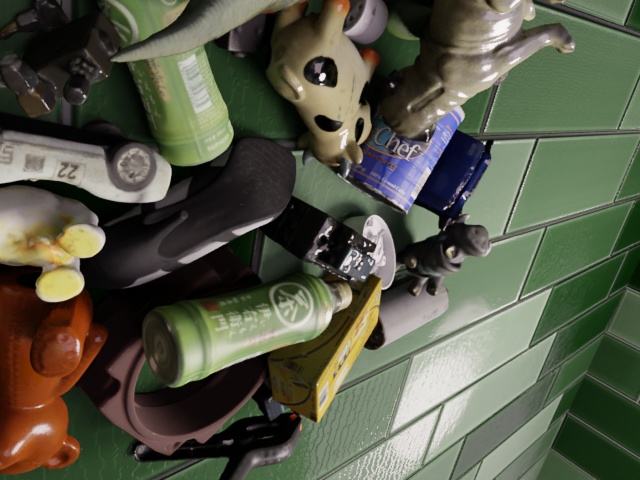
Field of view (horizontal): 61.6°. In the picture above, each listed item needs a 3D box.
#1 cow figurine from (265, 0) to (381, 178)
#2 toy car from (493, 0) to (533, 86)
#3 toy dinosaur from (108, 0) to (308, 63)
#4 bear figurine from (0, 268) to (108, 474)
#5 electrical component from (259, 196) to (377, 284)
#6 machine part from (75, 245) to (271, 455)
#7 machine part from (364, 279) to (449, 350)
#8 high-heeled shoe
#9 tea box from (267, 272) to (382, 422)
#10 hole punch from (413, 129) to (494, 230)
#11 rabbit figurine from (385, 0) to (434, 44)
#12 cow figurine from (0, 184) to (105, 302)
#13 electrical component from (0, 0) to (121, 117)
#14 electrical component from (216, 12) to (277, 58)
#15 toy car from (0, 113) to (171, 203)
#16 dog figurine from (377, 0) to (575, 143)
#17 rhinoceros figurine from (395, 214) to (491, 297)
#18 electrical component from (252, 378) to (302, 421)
[{"bbox_3d":[0.008,-0.147,0.558,0.127,0.086,0.194,-67,155,-4],"label":"cow figurine"},{"bbox_3d":[0.238,-0.295,0.716,0.053,0.089,0.202,25,96,-53],"label":"toy car"},{"bbox_3d":[-0.005,-0.251,0.423,0.405,0.192,0.131,-38,100,-11],"label":"toy dinosaur"},{"bbox_3d":[-0.253,0.126,0.440,0.120,0.132,0.195,15,101,-11],"label":"bear figurine"},{"bbox_3d":[-0.001,-0.002,0.614,0.114,0.134,0.058,26,94,-50],"label":"electrical component"},{"bbox_3d":[-0.140,0.117,0.582,0.201,0.087,0.201,-44,141,-18],"label":"machine part"},{"bbox_3d":[0.132,0.115,0.879,0.243,0.079,0.079,-17,126,-40],"label":"machine part"},{"bbox_3d":[-0.123,-0.025,0.539,0.086,0.145,0.249,59,33,-4],"label":"high-heeled shoe"},{"bbox_3d":[0.010,0.120,0.658,0.169,0.068,0.098,-53,155,-39],"label":"tea box"},{"bbox_3d":[0.157,-0.102,0.741,0.092,0.116,0.142,33,88,-43],"label":"hole punch"},{"bbox_3d":[0.159,-0.280,0.623,0.159,0.121,0.170,-44,154,-14],"label":"rabbit figurine"},{"bbox_3d":[-0.249,-0.016,0.385,0.167,0.098,0.068,15,109,-31],"label":"cow figurine"},{"bbox_3d":[-0.183,-0.126,0.365,0.045,0.078,0.102,55,29,-46],"label":"electrical component"},{"bbox_3d":[-0.072,-0.201,0.495,0.094,0.021,0.063,-14,124,-46],"label":"electrical component"},{"bbox_3d":[-0.207,-0.066,0.397,0.201,0.074,0.056,4,111,-48],"label":"toy car"},{"bbox_3d":[0.123,-0.197,0.524,0.190,0.121,0.172,-32,127,15],"label":"dog figurine"},{"bbox_3d":[0.179,0.023,0.798,0.112,0.073,0.190,-40,-179,-21],"label":"rhinoceros figurine"},{"bbox_3d":[-0.049,0.193,0.702,0.075,0.119,0.047,-36,137,-29],"label":"electrical component"}]
